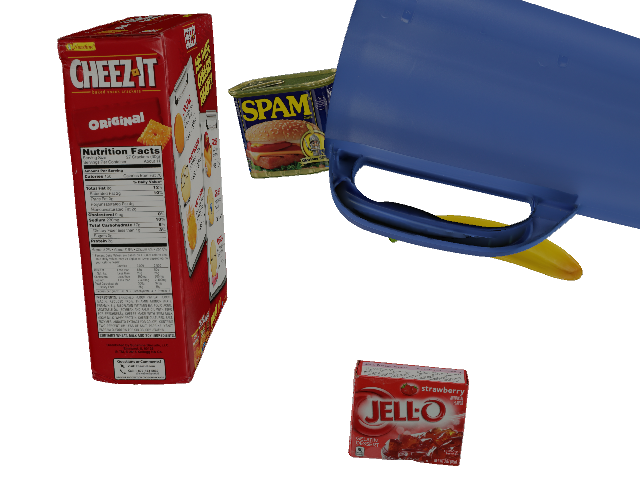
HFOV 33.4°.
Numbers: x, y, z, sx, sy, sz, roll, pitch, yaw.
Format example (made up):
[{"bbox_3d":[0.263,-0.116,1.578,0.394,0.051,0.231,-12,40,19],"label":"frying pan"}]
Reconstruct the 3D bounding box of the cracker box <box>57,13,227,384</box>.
[{"bbox_3d":[-0.110,-0.034,0.699,0.072,0.214,0.164,-1,15,4],"label":"cracker box"}]

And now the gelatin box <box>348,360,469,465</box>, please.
[{"bbox_3d":[0.069,0.136,0.839,0.089,0.073,0.030,5,20,3],"label":"gelatin box"}]

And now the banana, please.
[{"bbox_3d":[0.173,0.006,1.102,0.198,0.037,0.069,10,36,16],"label":"banana"}]

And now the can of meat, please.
[{"bbox_3d":[-0.025,-0.105,0.968,0.102,0.084,0.057,-3,19,26],"label":"can of meat"}]

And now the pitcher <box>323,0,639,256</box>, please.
[{"bbox_3d":[0.127,-0.074,0.666,0.243,0.149,0.145,17,31,7],"label":"pitcher"}]
